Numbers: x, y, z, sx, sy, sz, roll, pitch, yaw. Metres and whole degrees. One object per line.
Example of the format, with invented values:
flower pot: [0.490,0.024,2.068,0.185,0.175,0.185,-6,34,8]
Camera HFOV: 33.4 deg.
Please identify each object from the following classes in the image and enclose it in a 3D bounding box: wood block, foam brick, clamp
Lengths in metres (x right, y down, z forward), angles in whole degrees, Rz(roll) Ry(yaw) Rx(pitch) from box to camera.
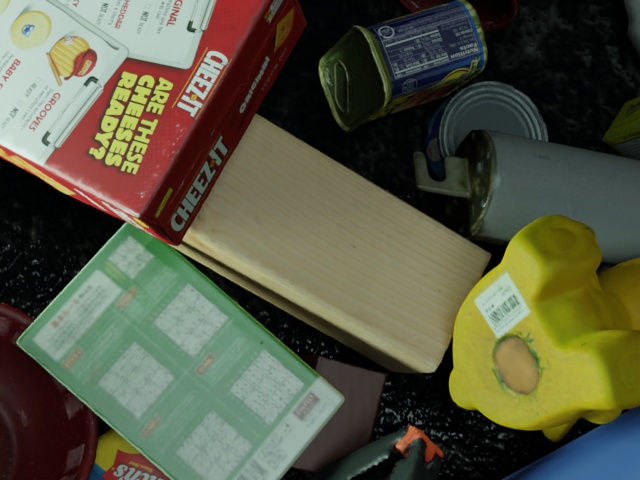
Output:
wood block: [-0.005,0.001,0.712,0.206,0.090,0.091,30,77,-10]
foam brick: [0.007,0.121,0.721,0.051,0.053,0.078,17,80,-13]
clamp: [0.000,0.203,0.637,0.210,0.165,0.036,-43,124,0]

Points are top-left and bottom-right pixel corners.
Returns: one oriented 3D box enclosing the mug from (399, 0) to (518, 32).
mug: [0.095,-0.211,0.770,0.117,0.093,0.081,12,73,23]

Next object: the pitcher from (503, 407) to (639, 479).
pitcher: [0.177,0.190,0.686,0.242,0.149,0.145,-27,127,-16]

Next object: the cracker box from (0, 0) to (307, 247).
cracker box: [-0.140,-0.115,0.646,0.214,0.072,0.164,26,82,19]

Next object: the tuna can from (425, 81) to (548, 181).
tuna can: [0.121,-0.071,0.782,0.086,0.034,0.086,2,84,-15]

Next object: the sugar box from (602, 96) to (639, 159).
sugar box: [0.310,-0.046,0.801,0.176,0.093,0.048,34,77,-10]

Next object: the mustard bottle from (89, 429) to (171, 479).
mustard bottle: [-0.106,0.154,0.684,0.096,0.058,0.191,38,76,-6]

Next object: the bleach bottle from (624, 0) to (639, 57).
bleach bottle: [0.274,-0.231,0.828,0.102,0.068,0.251,-9,91,-27]

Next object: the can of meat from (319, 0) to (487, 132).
can of meat: [0.057,-0.121,0.736,0.083,0.102,0.057,-20,89,-19]

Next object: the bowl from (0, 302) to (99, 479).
bowl: [-0.219,0.116,0.640,0.161,0.055,0.162,17,53,-25]
